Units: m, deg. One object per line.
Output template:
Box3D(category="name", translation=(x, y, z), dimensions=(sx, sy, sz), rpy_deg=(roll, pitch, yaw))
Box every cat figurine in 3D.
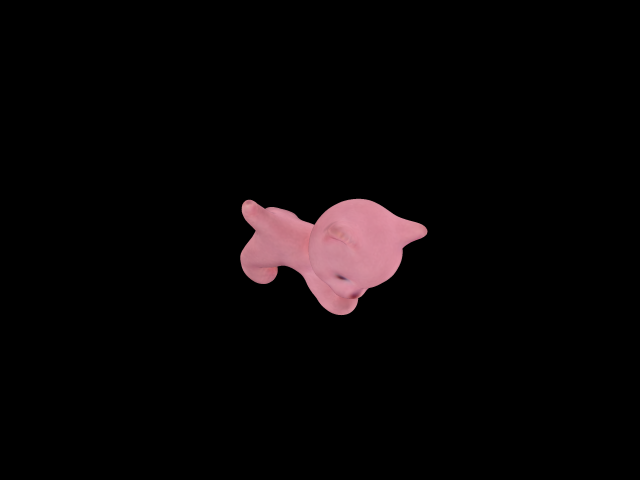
Box3D(category="cat figurine", translation=(0.004, 0.001, 0.400), dimensions=(0.127, 0.118, 0.067), rpy_deg=(19, 70, 7))
